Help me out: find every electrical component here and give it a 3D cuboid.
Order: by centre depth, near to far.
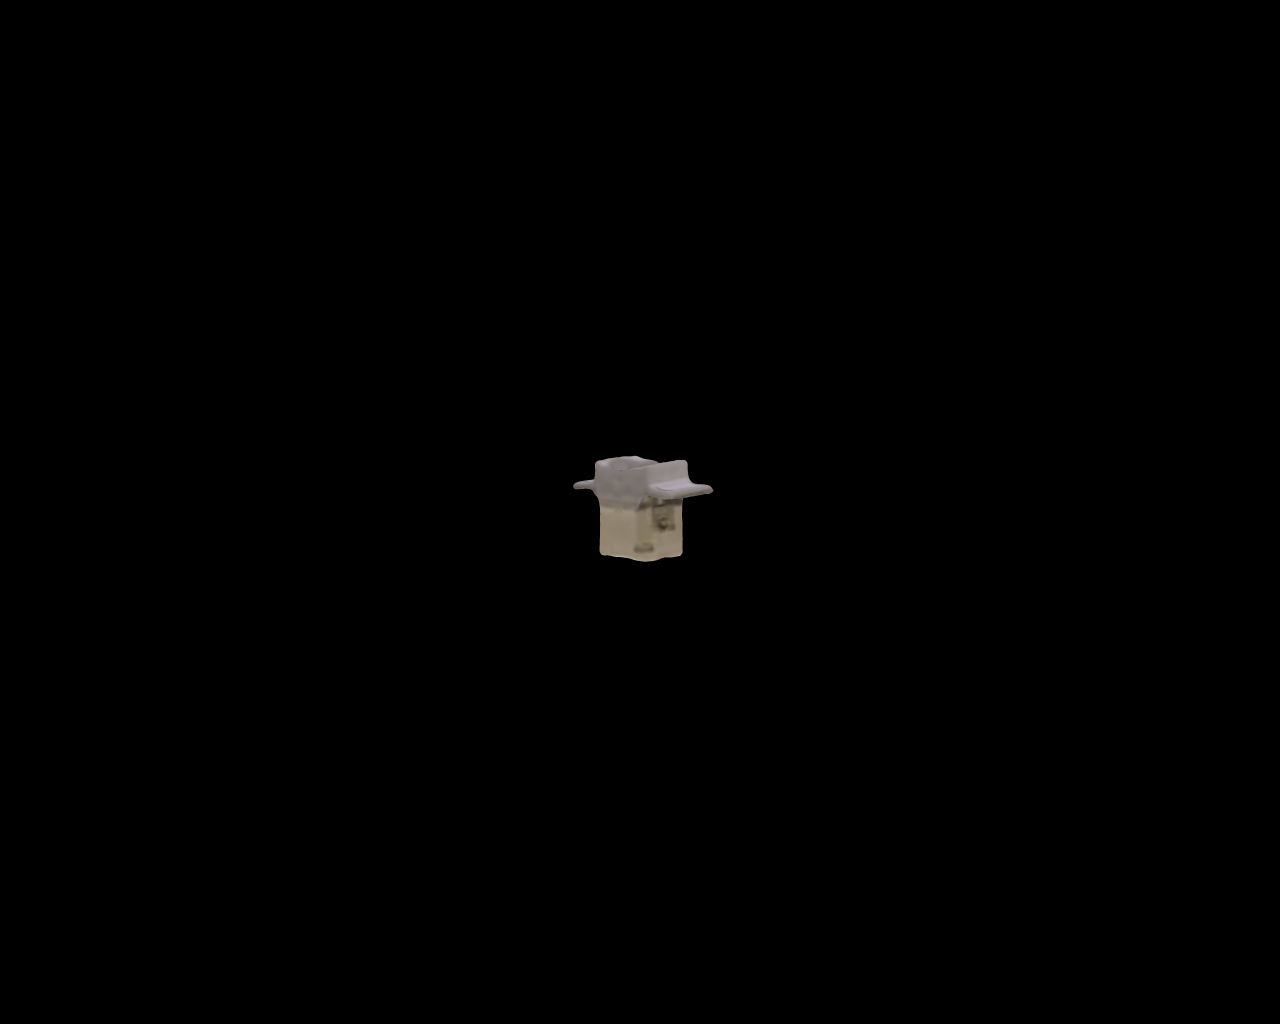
[{"bbox_3d":[0.001,-0.003,0.650,0.081,0.063,0.042,8,12,43],"label":"electrical component"}]
